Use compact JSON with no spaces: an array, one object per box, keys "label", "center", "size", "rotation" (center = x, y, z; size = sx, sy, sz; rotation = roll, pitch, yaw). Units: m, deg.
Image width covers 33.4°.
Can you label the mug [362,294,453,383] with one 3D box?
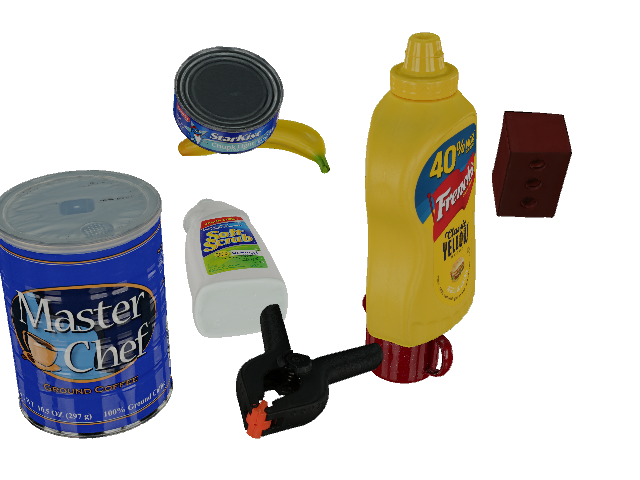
[{"label":"mug","center":[0.099,0.107,1.167],"size":[0.093,0.081,0.117],"rotation":[-25,40,-36]}]

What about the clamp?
[{"label":"clamp","center":[-0.031,0.110,0.930],"size":[0.120,0.039,0.171],"rotation":[19,26,23]}]

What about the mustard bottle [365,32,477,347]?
[{"label":"mustard bottle","center":[0.064,-0.035,0.670],"size":[0.058,0.192,0.096],"rotation":[17,33,33]}]

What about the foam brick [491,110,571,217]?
[{"label":"foam brick","center":[0.180,-0.065,0.919],"size":[0.053,0.051,0.078],"rotation":[2,-44,0]}]

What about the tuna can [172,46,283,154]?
[{"label":"tuna can","center":[-0.074,-0.110,0.845],"size":[0.086,0.086,0.034],"rotation":[0,-32,-11]}]

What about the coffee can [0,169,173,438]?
[{"label":"coffee can","center":[-0.149,0.039,0.682],"size":[0.103,0.140,0.103],"rotation":[0,28,0]}]

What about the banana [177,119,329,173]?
[{"label":"banana","center":[-0.076,-0.124,1.319],"size":[0.198,0.037,0.069],"rotation":[6,39,16]}]

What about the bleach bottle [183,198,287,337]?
[{"label":"bleach bottle","center":[-0.113,0.016,1.193],"size":[0.102,0.068,0.251],"rotation":[-6,27,-15]}]
